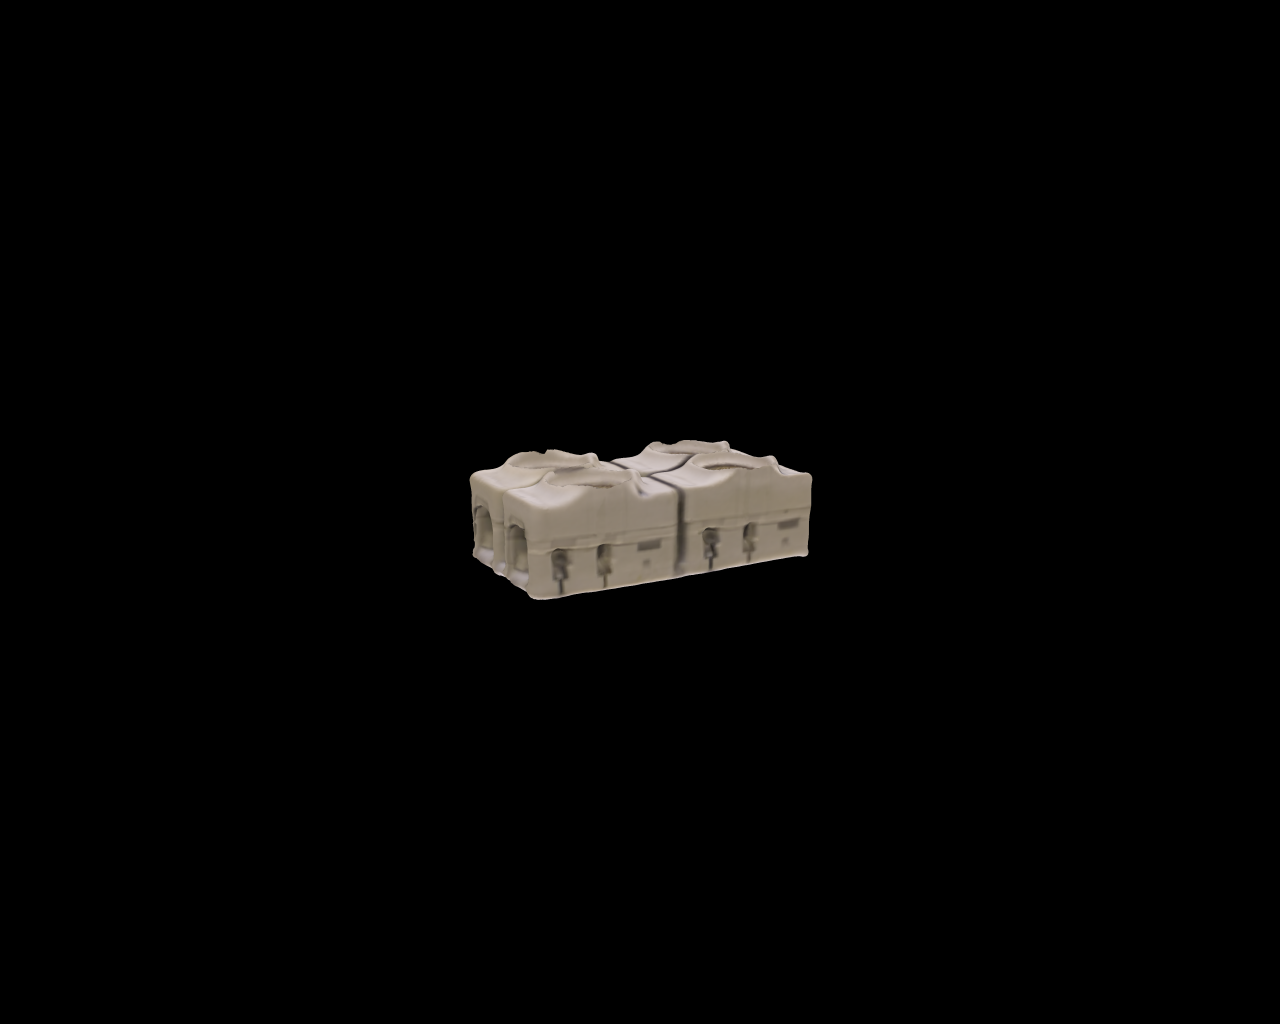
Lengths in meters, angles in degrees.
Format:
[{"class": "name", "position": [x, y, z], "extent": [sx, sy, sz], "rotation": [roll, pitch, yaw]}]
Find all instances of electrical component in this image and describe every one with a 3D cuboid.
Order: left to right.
[{"class": "electrical component", "position": [0.001, -0.003, 0.650], "extent": [0.186, 0.060, 0.105], "rotation": [-7, 16, -26]}]
